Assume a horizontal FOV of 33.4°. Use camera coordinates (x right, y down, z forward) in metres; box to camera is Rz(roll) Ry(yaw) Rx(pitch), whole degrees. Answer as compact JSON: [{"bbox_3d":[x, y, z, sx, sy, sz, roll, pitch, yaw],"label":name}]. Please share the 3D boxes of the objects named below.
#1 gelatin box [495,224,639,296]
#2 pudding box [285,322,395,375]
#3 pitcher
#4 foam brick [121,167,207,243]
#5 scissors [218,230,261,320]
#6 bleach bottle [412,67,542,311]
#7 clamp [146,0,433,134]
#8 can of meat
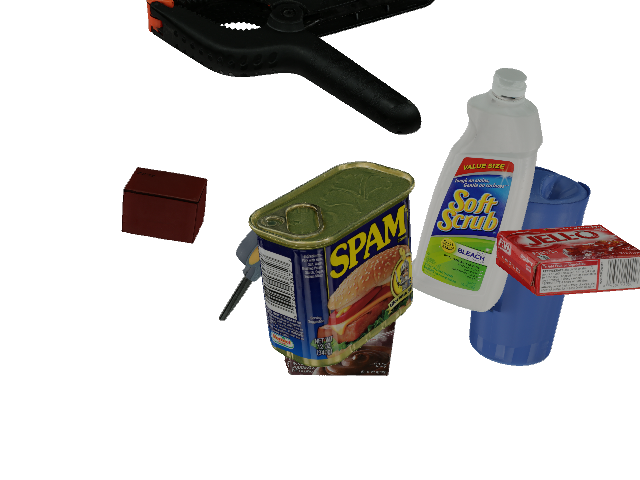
[{"bbox_3d":[0.185,0.013,0.796,0.089,0.030,0.073,-3,19,-12],"label":"gelatin box"},{"bbox_3d":[0.022,0.098,1.149,0.113,0.090,0.039,1,25,-11],"label":"pudding box"},{"bbox_3d":[0.250,0.036,1.358,0.149,0.243,0.145,5,24,1],"label":"pitcher"},{"bbox_3d":[-0.160,-0.037,1.097,0.078,0.051,0.053,10,31,3],"label":"foam brick"},{"bbox_3d":[-0.065,0.026,0.925,0.202,0.016,0.096,-50,-12,35],"label":"scissors"},{"bbox_3d":[0.155,-0.053,1.049,0.103,0.251,0.068,21,38,20],"label":"bleach bottle"},{"bbox_3d":[-0.019,-0.139,0.744,0.210,0.164,0.036,4,-43,-1],"label":"clamp"},{"bbox_3d":[0.011,0.013,0.620,0.058,0.084,0.101,19,36,37],"label":"can of meat"}]
